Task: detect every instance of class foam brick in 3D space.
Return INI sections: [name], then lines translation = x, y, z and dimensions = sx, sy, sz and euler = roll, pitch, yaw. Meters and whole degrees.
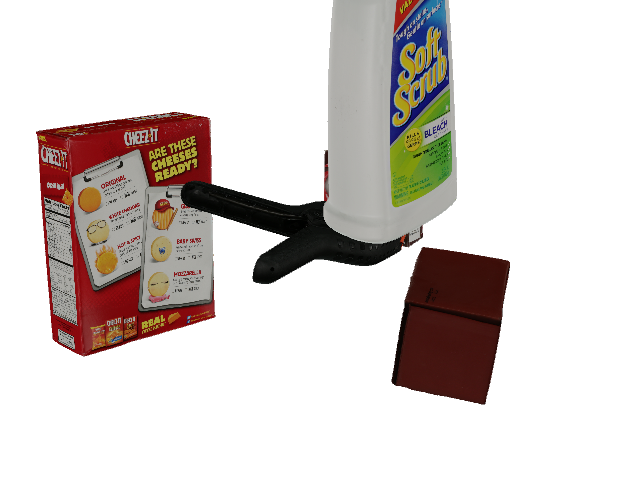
[foam brick]
translation = 0.073, 0.044, 0.587
dimensions = 0.053, 0.051, 0.078
euler = 11, 24, 10

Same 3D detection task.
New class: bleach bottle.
[bleach bottle]
translation = 0.044, -0.130, 0.716
dimensions = 0.102, 0.251, 0.068
euler = -28, 36, -36

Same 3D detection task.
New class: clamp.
[clamp]
translation = -0.005, -0.003, 0.953
dimensions = 0.209, 0.036, 0.165
euler = 5, 26, -27

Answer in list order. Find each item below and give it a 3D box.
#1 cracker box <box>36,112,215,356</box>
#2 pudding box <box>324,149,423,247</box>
[cracker box]
translation = -0.189, -0.011, 1.058
dimensions = 0.163, 0.214, 0.072
euler = -15, 21, -42
[pudding box]
translation = 0.057, -0.049, 1.151
dimensions = 0.114, 0.090, 0.039
euler = 12, 23, 30
